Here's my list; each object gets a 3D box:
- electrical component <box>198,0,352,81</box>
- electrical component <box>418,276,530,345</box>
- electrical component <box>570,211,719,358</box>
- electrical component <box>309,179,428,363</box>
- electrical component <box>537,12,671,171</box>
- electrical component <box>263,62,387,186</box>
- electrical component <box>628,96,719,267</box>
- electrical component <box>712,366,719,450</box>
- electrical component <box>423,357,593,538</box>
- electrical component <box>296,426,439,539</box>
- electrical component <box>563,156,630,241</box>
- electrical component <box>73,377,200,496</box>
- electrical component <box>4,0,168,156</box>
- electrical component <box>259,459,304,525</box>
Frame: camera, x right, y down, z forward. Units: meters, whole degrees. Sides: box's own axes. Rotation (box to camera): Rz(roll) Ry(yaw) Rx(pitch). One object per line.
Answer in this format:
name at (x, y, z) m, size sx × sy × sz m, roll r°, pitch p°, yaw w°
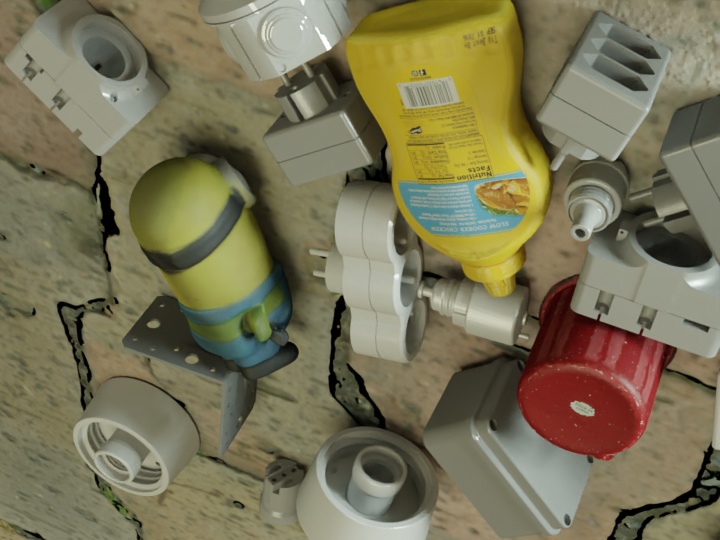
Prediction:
electrical component at (-0.047, -0.149, 0.612) m, size 0.080 × 0.080 × 0.051 m, roll -8°, pitch 127°, yaw 33°
electrical component at (0.077, 0.023, 0.717) m, size 0.078 × 0.040 × 0.040 m, roll 15°, pitch 133°, yaw 17°
electrical component at (0.179, 0.004, 0.639) m, size 0.089 × 0.050 × 0.055 m, roll 19°, pitch 134°, yaw 13°
electrical component at (0.000, 0.000, 0.731) m, size 0.074 × 0.052 × 0.138 m, roll 10°, pitch 131°, yaw 22°
electrical component at (0.123, -0.086, 0.582) m, size 0.047 × 0.065 × 0.076 m, roll 30°, pitch 135°, yaw 3°
electrical component at (-0.027, -0.101, 0.663) m, size 0.066 × 0.047 × 0.076 m, roll -12°, pitch 122°, yaw 36°
electrical component at (0.187, -0.043, 0.597) m, size 0.076 × 0.047 × 0.083 m, roll -18°, pitch 117°, yaw 38°
electrical component at (0.261, 0.079, 0.661) m, size 0.077 × 0.047 × 0.065 m, roll 8°, pitch 131°, yaw 22°
electrical component at (0.108, 0.127, 0.763) m, size 0.057 × 0.078 × 0.113 m, roll -21°, pitch 115°, yaw 42°
electrical component at (0.009, 0.170, 0.836) m, size 0.108 × 0.108 × 0.060 m, roll 25°, pitch 128°, yaw 8°
electrical component at (0.134, -0.039, 0.619) m, size 0.035 × 0.061 × 0.035 m, roll 15°, pitch 133°, yaw 17°
electrical component at (-0.207, 0.157, 0.969) m, size 0.108 × 0.060 × 0.108 m, roll 15°, pitch 133°, yaw 17°
electrical component at (-0.180, -0.132, 0.717) m, size 0.089 × 0.050 × 0.056 m, roll 47°, pitch 134°, yaw -14°
electrical component at (-0.068, 0.194, 0.942) m, size 0.040 × 0.040 × 0.046 m, roll 18°, pitch 128°, yaw 14°
